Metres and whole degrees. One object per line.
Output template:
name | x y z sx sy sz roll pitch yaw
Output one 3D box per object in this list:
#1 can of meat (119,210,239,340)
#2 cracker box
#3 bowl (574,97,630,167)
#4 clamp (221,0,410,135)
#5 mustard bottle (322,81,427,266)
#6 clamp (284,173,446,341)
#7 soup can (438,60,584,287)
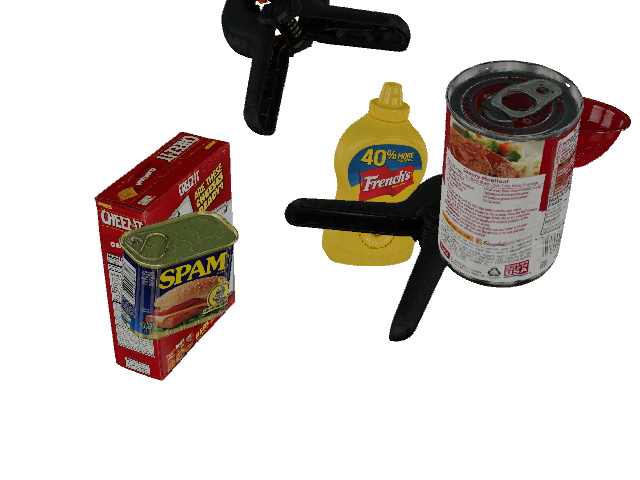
can of meat | -0.126 0.031 0.939 0.101 0.084 0.058 -18 42 -35
cracker box | -0.161 0.015 1.146 0.072 0.214 0.164 14 35 21
bowl | 0.258 -0.121 1.186 0.162 0.055 0.162 5 23 -2
clamp | -0.012 -0.148 0.732 0.120 0.171 0.039 -22 -43 1
mustard bottle | 0.060 -0.069 1.100 0.096 0.192 0.058 1 25 -15
clamp | 0.096 -0.002 0.899 0.209 0.036 0.165 -17 51 -21
soup can | 0.098 -0.034 0.563 0.068 0.102 0.068 -1 42 1
